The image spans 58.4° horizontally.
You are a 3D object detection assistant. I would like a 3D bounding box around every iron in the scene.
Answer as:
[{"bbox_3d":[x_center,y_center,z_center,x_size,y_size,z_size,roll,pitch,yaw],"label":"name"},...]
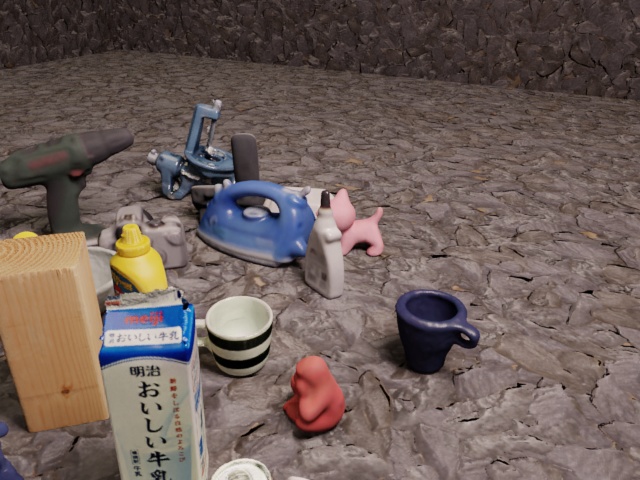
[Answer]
[{"bbox_3d":[-0.121,-0.049,1.041,0.257,0.141,0.119,11,28,20],"label":"iron"}]

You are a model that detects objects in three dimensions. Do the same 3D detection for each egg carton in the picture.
[{"bbox_3d":[-0.040,-0.060,1.147,0.150,0.069,0.107,3,26,5],"label":"egg carton"}]

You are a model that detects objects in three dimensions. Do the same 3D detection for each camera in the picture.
[{"bbox_3d":[-0.312,-0.016,1.014,0.143,0.101,0.136,-5,27,-12],"label":"camera"}]

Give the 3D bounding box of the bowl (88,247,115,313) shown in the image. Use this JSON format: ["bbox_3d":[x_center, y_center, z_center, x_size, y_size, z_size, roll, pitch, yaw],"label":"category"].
[{"bbox_3d":[-0.370,0.077,0.853,0.167,0.075,0.167,1,26,0],"label":"bowl"}]

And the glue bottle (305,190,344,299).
[{"bbox_3d":[0.008,0.003,0.904,0.037,0.173,0.077,-17,32,-32],"label":"glue bottle"}]

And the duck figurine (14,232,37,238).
[{"bbox_3d":[-0.468,0.029,0.935,0.104,0.086,0.077,8,27,15],"label":"duck figurine"}]

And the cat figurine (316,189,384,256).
[{"bbox_3d":[0.055,-0.034,1.044,0.128,0.118,0.067,-1,26,-4],"label":"cat figurine"}]

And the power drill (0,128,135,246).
[{"bbox_3d":[-0.445,-0.094,1.046,0.230,0.208,0.075,-11,29,-22],"label":"power drill"}]

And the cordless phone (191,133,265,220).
[{"bbox_3d":[-0.185,-0.126,1.146,0.147,0.185,0.094,-1,26,-3],"label":"cordless phone"}]

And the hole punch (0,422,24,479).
[{"bbox_3d":[-0.363,0.220,0.548,0.100,0.091,0.109,16,30,27],"label":"hole punch"}]

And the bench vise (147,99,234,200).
[{"bbox_3d":[-0.272,-0.192,1.236,0.207,0.220,0.121,-5,27,-11],"label":"bench vise"}]

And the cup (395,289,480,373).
[{"bbox_3d":[0.152,0.129,0.743,0.092,0.095,0.117,-23,35,-39],"label":"cup"}]

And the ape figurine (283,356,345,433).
[{"bbox_3d":[-0.009,0.172,0.656,0.076,0.092,0.078,5,27,9],"label":"ape figurine"}]

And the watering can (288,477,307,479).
[{"bbox_3d":[-0.036,0.245,0.392,0.101,0.194,0.172,-1,26,-3],"label":"watering can"}]
